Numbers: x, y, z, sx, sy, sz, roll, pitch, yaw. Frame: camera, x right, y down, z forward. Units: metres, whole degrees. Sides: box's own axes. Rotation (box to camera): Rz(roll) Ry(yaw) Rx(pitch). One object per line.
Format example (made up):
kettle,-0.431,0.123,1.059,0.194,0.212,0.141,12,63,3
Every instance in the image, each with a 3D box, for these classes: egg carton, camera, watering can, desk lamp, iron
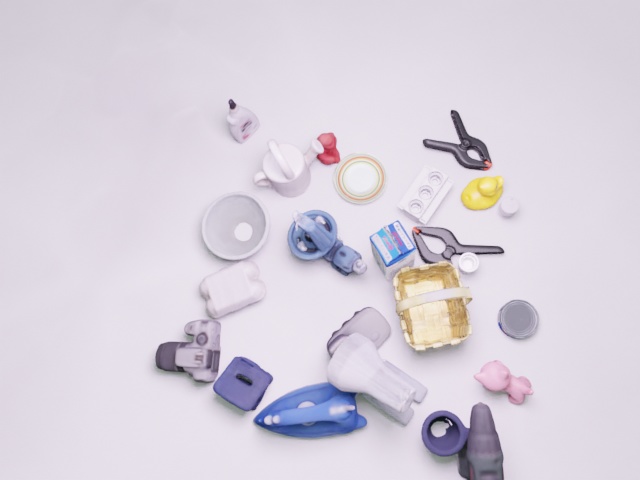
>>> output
egg carton,-0.206,0.114,1.349,0.150,0.069,0.107,-24,76,1
camera,-0.304,0.252,1.314,0.136,0.101,0.143,1,78,7
watering can,-0.077,-0.180,1.336,0.100,0.194,0.173,41,85,14
desk lamp,0.124,0.293,1.197,0.203,0.214,0.118,31,83,12
iron,-0.033,0.376,1.234,0.258,0.141,0.118,-12,76,4

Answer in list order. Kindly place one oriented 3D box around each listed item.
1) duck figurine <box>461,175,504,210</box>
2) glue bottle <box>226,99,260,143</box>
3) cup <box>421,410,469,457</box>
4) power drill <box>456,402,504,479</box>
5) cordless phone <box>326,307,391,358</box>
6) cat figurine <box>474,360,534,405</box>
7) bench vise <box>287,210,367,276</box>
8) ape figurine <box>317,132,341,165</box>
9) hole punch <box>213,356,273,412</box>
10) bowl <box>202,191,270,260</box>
duck figurine,0.378,-0.117,1.324,0.104,0.086,0.077,-26,76,1
glue bottle,-0.195,-0.297,1.386,0.037,0.173,0.078,38,84,13
cup,0.272,0.406,1.216,0.117,0.095,0.092,-5,77,6
power drill,0.319,0.438,1.145,0.075,0.208,0.229,-6,77,6
cordless phone,0.079,0.208,1.236,0.094,0.185,0.147,43,86,14
cat figurine,0.390,0.298,1.214,0.127,0.118,0.067,25,82,12
bench vise,0.015,-0.007,1.273,0.207,0.220,0.121,16,80,10
ape figurine,0.016,-0.229,1.388,0.076,0.092,0.078,21,81,11
hole punch,-0.173,0.321,1.289,0.108,0.091,0.101,29,82,12
bowl,-0.194,-0.027,1.377,0.167,0.075,0.167,-1,77,6
